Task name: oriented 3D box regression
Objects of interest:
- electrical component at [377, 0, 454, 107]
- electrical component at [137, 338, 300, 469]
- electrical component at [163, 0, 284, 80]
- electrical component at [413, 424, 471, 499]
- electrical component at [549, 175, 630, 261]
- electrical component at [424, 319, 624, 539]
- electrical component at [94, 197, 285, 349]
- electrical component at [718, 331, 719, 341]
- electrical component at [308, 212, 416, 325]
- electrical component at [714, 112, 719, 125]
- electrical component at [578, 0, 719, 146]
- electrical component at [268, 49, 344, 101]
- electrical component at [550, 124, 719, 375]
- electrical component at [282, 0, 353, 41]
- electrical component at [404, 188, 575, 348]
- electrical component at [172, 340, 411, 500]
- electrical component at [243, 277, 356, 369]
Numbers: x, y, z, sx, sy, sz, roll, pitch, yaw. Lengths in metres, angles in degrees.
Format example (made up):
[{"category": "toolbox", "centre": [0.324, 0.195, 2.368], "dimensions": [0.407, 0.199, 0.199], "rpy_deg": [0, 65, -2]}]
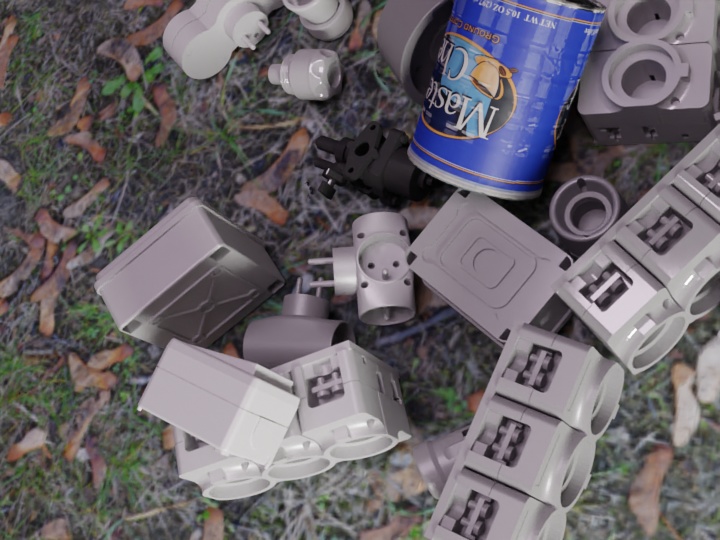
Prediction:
[{"category": "electrical component", "centre": [0.065, -0.186, 0.834], "dimensions": [0.108, 0.108, 0.060], "rpy_deg": [-40, 53, 7]}, {"category": "electrical component", "centre": [-0.098, 0.084, 0.726], "dimensions": [0.096, 0.062, 0.061], "rpy_deg": [21, 81, 31]}, {"category": "electrical component", "centre": [-0.107, -0.224, 0.962], "dimensions": [0.138, 0.052, 0.073], "rpy_deg": [-45, 58, 5]}, {"category": "electrical component", "centre": [0.066, 0.132, 0.750], "dimensions": [0.046, 0.040, 0.040], "rpy_deg": [-27, 61, 8]}, {"category": "electrical component", "centre": [0.164, -0.035, 0.760], "dimensions": [0.055, 0.047, 0.055], "rpy_deg": [-9, 67, 23]}, {"category": "electrical component", "centre": [0.113, 0.121, 0.700], "dimensions": [0.062, 0.089, 0.150], "rpy_deg": [19, 81, 31]}, {"category": "electrical component", "centre": [-0.133, 0.009, 0.854], "dimensions": [0.109, 0.109, 0.056], "rpy_deg": [-39, 62, 8]}, {"category": "electrical component", "centre": [0.287, 0.052, 0.665], "dimensions": [0.100, 0.048, 0.099], "rpy_deg": [-39, 59, 8]}, {"category": "electrical component", "centre": [0.000, 0.000, 0.820], "dimensions": [0.079, 0.044, 0.077], "rpy_deg": [-3, 67, -2]}, {"category": "electrical component", "centre": [0.287, -0.098, 0.727], "dimensions": [0.081, 0.042, 0.063], "rpy_deg": [-20, 67, 19]}, {"category": "electrical component", "centre": [0.213, -0.173, 0.779], "dimensions": [0.089, 0.062, 0.150], "rpy_deg": [0, 71, 26]}, {"category": "electrical component", "centre": [-0.048, -0.166, 0.917], "dimensions": [0.062, 0.043, 0.043], "rpy_deg": [7, 74, 29]}, {"category": "electrical component", "centre": [0.210, -0.008, 0.701], "dimensions": [0.150, 0.089, 0.061], "rpy_deg": [-44, 58, 5]}, {"category": "electrical component", "centre": [-0.036, -0.229, 0.927], "dimensions": [0.045, 0.055, 0.045], "rpy_deg": [-9, 67, 23]}, {"category": "electrical component", "centre": [0.099, 0.003, 0.771], "dimensions": [0.113, 0.057, 0.078], "rpy_deg": [40, 91, 32]}, {"category": "electrical component", "centre": [-0.049, 0.115, 0.782], "dimensions": [0.150, 0.089, 0.061], "rpy_deg": [-21, 63, 18]}, {"category": "electrical component", "centre": [-0.044, 0.043, 0.834], "dimensions": [0.077, 0.044, 0.079], "rpy_deg": [0, 71, 26]}]
